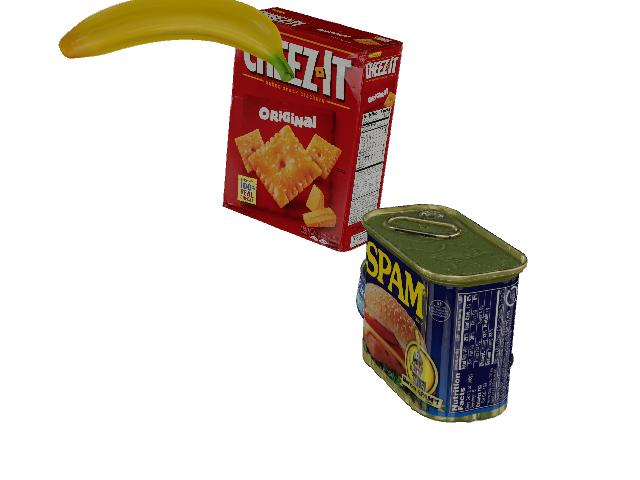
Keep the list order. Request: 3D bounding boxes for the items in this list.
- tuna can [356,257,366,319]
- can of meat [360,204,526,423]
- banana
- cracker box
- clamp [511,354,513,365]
[{"bbox_3d":[0.071,0.042,0.838,0.086,0.034,0.086,6,31,-4],"label":"tuna can"},{"bbox_3d":[0.060,0.037,0.561,0.057,0.084,0.102,-7,22,-21],"label":"can of meat"},{"bbox_3d":[-0.117,-0.177,0.899,0.198,0.069,0.037,5,-34,-1],"label":"banana"},{"bbox_3d":[-0.014,-0.114,1.092,0.164,0.214,0.071,22,29,31],"label":"cracker box"},{"bbox_3d":[0.140,0.083,1.156,0.120,0.171,0.039,4,-43,-7],"label":"clamp"}]
